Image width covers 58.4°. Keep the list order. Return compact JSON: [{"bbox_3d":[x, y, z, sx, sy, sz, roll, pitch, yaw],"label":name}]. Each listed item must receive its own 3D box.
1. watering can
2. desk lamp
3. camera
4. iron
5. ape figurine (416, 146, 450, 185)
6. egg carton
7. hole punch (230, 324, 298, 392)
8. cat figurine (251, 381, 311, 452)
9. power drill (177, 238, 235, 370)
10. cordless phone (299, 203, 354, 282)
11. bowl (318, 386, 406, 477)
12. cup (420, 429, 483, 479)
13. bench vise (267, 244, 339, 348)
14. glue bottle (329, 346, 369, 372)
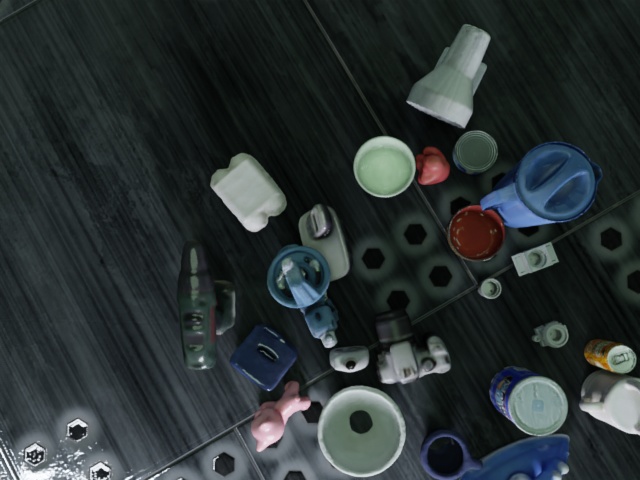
[{"bbox_3d":[0.567,0.294,1.035,0.173,0.194,0.101,-27,85,0],"label":"watering can"},{"bbox_3d":[0.248,-0.300,1.084,0.118,0.213,0.203,26,87,4],"label":"desk lamp"},{"bbox_3d":[0.168,0.199,1.103,0.143,0.101,0.137,-15,85,1],"label":"camera"},{"bbox_3d":[0.375,0.450,1.055,0.258,0.141,0.118,-35,85,-1],"label":"iron"},{"bbox_3d":[0.223,-0.147,1.134,0.076,0.092,0.078,30,87,4],"label":"ape figurine"},{"bbox_3d":[-0.142,-0.097,1.154,0.107,0.069,0.150,-41,85,-1],"label":"egg carton"},{"bbox_3d":[-0.108,0.226,1.116,0.108,0.091,0.101,36,87,5],"label":"hole punch"},{"bbox_3d":[-0.082,0.337,1.092,0.128,0.118,0.067,-42,85,-2],"label":"cat figurine"},{"bbox_3d":[-0.214,0.119,1.069,0.075,0.208,0.230,-2,85,2],"label":"power drill"},{"bbox_3d":[0.010,0.004,1.082,0.094,0.185,0.147,-19,85,1],"label":"cordless phone"},{"bbox_3d":[0.079,0.362,1.106,0.167,0.075,0.167,0,85,2],"label":"bowl"},{"bbox_3d":[0.244,0.401,1.087,0.117,0.095,0.092,15,86,3],"label":"cup"},{"bbox_3d":[-0.016,0.093,1.059,0.121,0.220,0.207,-44,85,-2],"label":"bench vise"},{"bbox_3d":[0.055,0.226,1.069,0.078,0.173,0.037,-5,85,2],"label":"glue bottle"}]
